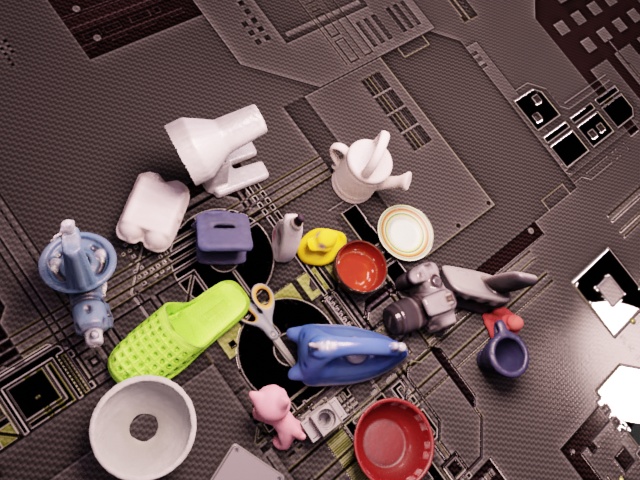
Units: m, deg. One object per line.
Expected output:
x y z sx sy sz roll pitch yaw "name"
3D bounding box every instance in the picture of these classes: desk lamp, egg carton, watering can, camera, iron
-0.188 -0.170 1.084 0.204 0.213 0.118 -25 80 -24 "desk lamp"
-0.312 -0.053 1.082 0.107 0.069 0.150 19 67 -11 "egg carton"
0.106 -0.155 1.184 0.173 0.193 0.101 7 69 -15 "watering can"
0.196 0.128 1.164 0.137 0.100 0.143 -17 77 -22 "camera"
0.072 0.207 1.074 0.259 0.141 0.118 2 71 -17 "iron"

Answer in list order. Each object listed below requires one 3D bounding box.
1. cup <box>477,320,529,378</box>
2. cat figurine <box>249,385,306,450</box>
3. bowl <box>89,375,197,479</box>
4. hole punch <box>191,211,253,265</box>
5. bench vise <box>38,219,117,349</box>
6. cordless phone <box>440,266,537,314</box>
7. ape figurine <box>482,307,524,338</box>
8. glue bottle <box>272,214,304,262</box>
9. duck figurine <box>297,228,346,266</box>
0.365 0.230 1.186 0.092 0.094 0.118 -4 73 -19 "cup"
-0.071 0.305 1.007 0.067 0.117 0.128 -39 86 -25 "cat figurine"
-0.293 0.314 0.956 0.168 0.074 0.167 6 70 -16 "bowl"
-0.188 -0.011 1.096 0.109 0.091 0.101 0 71 -18 "hole punch"
-0.378 0.061 0.938 0.122 0.219 0.207 -31 83 -24 "bench vise"
0.344 0.083 1.181 0.148 0.185 0.094 10 69 -14 "cordless phone"
0.396 0.179 1.215 0.076 0.092 0.078 29 65 -6 "ape figurine"
-0.057 -0.016 1.094 0.037 0.173 0.078 -3 72 -18 "glue bottle"
0.011 0.004 1.157 0.105 0.086 0.077 -16 77 -22 "duck figurine"
